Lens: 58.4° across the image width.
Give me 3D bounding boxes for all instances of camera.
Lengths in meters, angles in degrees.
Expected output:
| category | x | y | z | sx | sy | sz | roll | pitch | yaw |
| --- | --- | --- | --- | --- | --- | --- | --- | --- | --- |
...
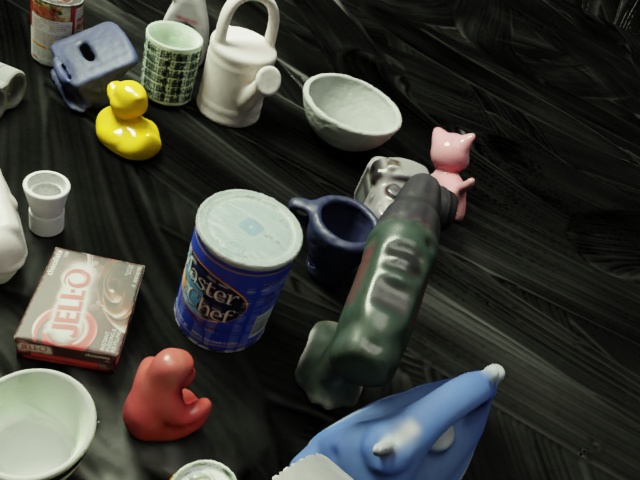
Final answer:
| category | x | y | z | sx | sy | sz | roll | pitch | yaw |
| --- | --- | --- | --- | --- | --- | --- | --- | --- | --- |
| camera | 0.128 | -0.050 | 0.805 | 0.137 | 0.100 | 0.143 | 12 | 43 | -15 |

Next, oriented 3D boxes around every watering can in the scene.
| category | x | y | z | sx | sy | sz | roll | pitch | yaw |
| --- | --- | --- | --- | --- | --- | --- | --- | --- | --- |
| watering can | -0.109 | -0.267 | 0.839 | 0.172 | 0.194 | 0.101 | 41 | 44 | 17 |

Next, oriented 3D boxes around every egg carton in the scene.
| category | x | y | z | sx | sy | sz | roll | pitch | yaw |
| --- | --- | --- | --- | --- | --- | --- | --- | --- | --- |
| egg carton | -0.352 | -0.018 | 0.559 | 0.107 | 0.069 | 0.150 | -13 | 54 | -35 |

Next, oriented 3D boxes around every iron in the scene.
| category | x | y | z | sx | sy | sz | roll | pitch | yaw |
| --- | --- | --- | --- | --- | --- | --- | --- | --- | --- |
| iron | 0.105 | 0.171 | 0.536 | 0.259 | 0.141 | 0.118 | -20 | 58 | -39 |

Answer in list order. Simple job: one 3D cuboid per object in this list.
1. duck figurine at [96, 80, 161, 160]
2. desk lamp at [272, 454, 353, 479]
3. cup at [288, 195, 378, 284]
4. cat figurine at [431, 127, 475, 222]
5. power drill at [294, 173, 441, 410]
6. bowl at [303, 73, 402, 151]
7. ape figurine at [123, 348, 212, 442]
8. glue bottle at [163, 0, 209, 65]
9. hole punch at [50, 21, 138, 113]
| category | x | y | z | sx | sy | sz | roll | pitch | yaw |
| --- | --- | --- | --- | --- | --- | --- | --- | --- | --- |
| duck figurine | -0.246 | -0.163 | 0.747 | 0.078 | 0.086 | 0.104 | -25 | 61 | -41 |
| desk lamp | 0.011 | 0.261 | 0.344 | 0.203 | 0.213 | 0.118 | 44 | 45 | 20 |
| cup | 0.006 | 0.002 | 0.695 | 0.118 | 0.095 | 0.092 | 24 | 41 | -2 |
| cat figurine | 0.206 | -0.113 | 0.894 | 0.067 | 0.117 | 0.127 | 6 | 45 | -20 |
| power drill | 0.049 | 0.064 | 0.567 | 0.075 | 0.208 | 0.230 | 24 | 41 | -1 |
| bowl | 0.044 | -0.195 | 0.931 | 0.168 | 0.074 | 0.167 | 14 | 43 | -13 |
| ape figurine | -0.132 | 0.129 | 0.500 | 0.076 | 0.092 | 0.077 | -17 | 56 | -38 |
| glue bottle | -0.207 | -0.366 | 0.908 | 0.078 | 0.173 | 0.037 | 11 | 43 | -16 |
| hole punch | -0.313 | -0.242 | 0.791 | 0.101 | 0.091 | 0.108 | -16 | 55 | -37 |
